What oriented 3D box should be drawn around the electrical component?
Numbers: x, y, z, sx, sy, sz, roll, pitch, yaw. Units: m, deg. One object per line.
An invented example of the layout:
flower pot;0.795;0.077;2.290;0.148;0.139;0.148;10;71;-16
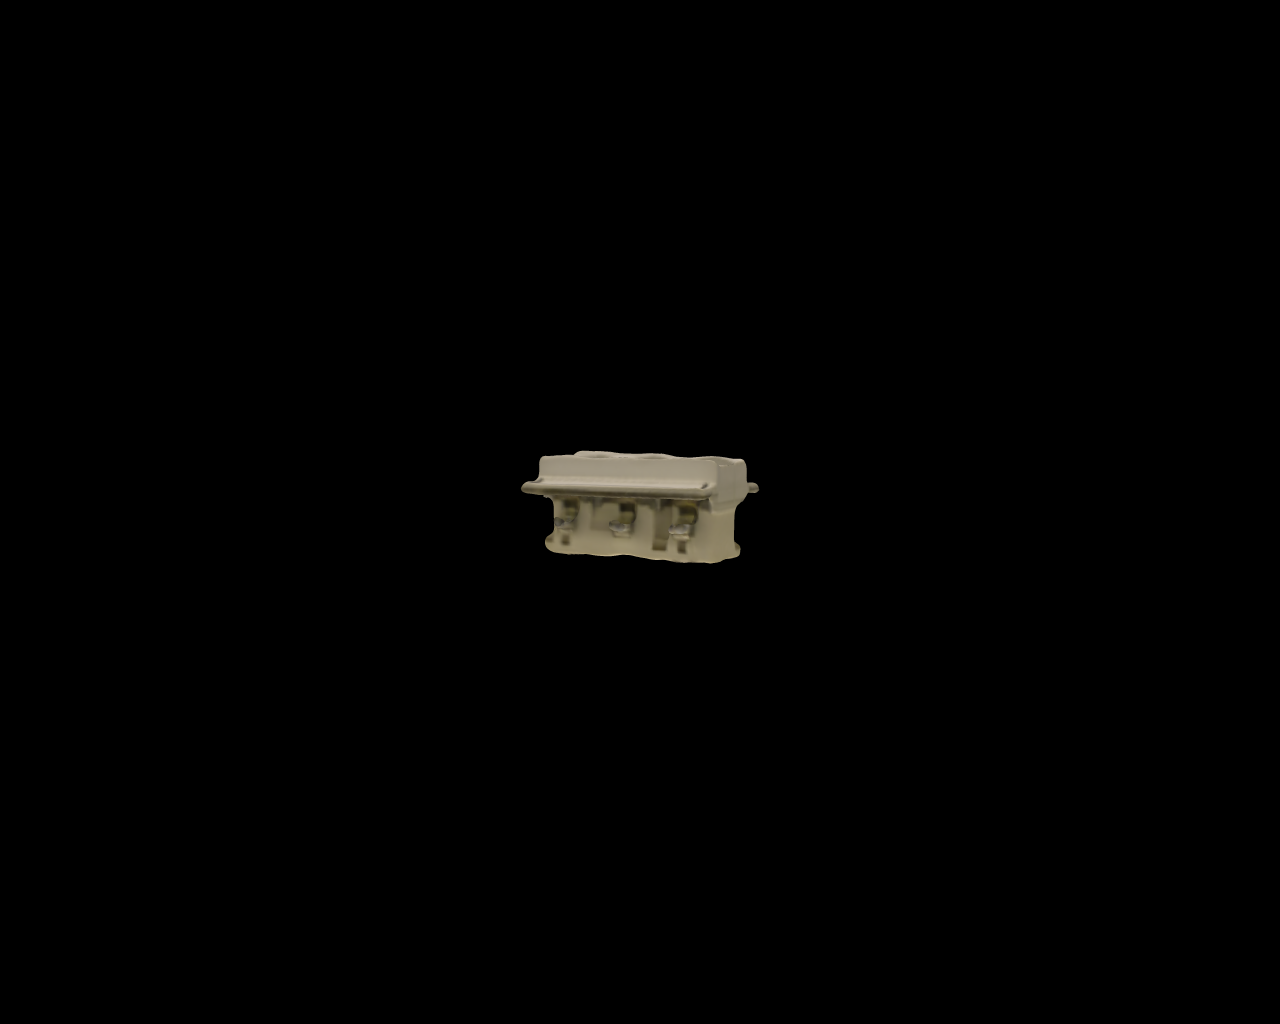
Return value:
electrical component;0.001;-0.003;0.650;0.121;0.063;0.079;4;8;29
